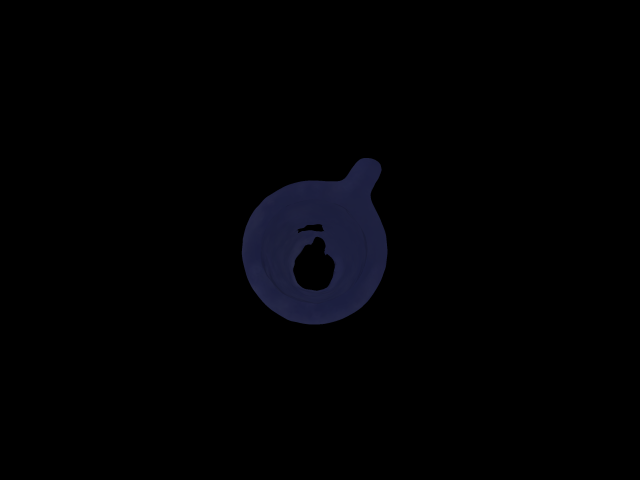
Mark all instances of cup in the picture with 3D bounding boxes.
[{"bbox_3d":[0.004,0.001,0.400,0.091,0.095,0.118,31,83,5],"label":"cup"}]
